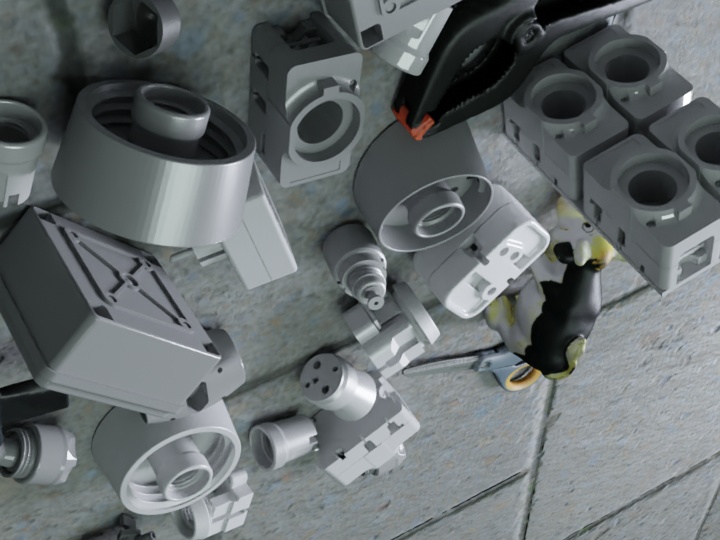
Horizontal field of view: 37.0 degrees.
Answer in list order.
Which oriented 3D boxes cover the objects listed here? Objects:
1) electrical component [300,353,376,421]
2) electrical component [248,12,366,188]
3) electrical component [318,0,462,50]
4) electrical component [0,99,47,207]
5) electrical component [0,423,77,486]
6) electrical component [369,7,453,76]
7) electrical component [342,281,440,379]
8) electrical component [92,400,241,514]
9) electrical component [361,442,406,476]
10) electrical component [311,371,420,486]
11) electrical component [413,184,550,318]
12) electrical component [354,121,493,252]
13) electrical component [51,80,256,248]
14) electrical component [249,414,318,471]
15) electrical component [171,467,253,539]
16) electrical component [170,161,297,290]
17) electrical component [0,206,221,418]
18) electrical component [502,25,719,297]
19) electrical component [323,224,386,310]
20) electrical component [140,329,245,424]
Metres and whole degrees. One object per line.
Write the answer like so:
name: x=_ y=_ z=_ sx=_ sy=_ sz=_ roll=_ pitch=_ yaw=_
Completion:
electrical component: x=-0.018 y=0.097 z=0.893 sx=0.045 sy=0.045 sz=0.055 roll=-42 pitch=143 yaw=7
electrical component: x=-0.033 y=-0.100 z=0.654 sx=0.050 sy=0.055 sz=0.089 roll=-18 pitch=140 yaw=-24
electrical component: x=0.025 y=-0.196 z=0.596 sx=0.109 sy=0.056 sz=0.108 roll=-29 pitch=143 yaw=-10
electrical component: x=-0.192 y=-0.062 z=0.580 sx=0.040 sy=0.040 sz=0.046 roll=-8 pitch=140 yaw=-33
electrical component: x=-0.234 y=0.128 z=0.750 sx=0.062 sy=0.043 sz=0.043 roll=15 pitch=120 yaw=-46
electrical component: x=0.031 y=-0.150 z=0.668 sx=0.040 sy=0.040 sz=0.046 roll=11 pitch=117 yaw=-46
electrical component: x=0.027 y=0.046 z=0.864 sx=0.057 sy=0.058 sz=0.078 roll=-34 pitch=144 yaw=0
electrical component: x=-0.143 y=0.142 z=0.825 sx=0.108 sy=0.060 sz=0.108 roll=-22 pitch=142 yaw=-19
electrical component: x=0.008 y=0.171 z=0.997 sx=0.062 sy=0.043 sz=0.043 roll=-20 pitch=141 yaw=-20
electrical component: x=0.001 y=0.142 z=0.954 sx=0.089 sy=0.050 sz=0.055 roll=-37 pitch=143 yaw=1
electrical component: x=0.092 y=-0.018 z=0.846 sx=0.095 sy=0.059 sz=0.054 roll=-45 pitch=143 yaw=11
electrical component: x=0.046 y=-0.061 z=0.777 sx=0.099 sy=0.064 sz=0.099 roll=-19 pitch=152 yaw=-10
electrical component: x=-0.109 y=-0.067 z=0.589 sx=0.108 sy=0.108 sz=0.060 roll=-3 pitch=126 yaw=-38
electrical component: x=-0.065 y=0.145 z=0.913 sx=0.046 sy=0.040 sz=0.040 roll=-14 pitch=139 yaw=-37
electrical component: x=-0.128 y=0.200 z=0.916 sx=0.055 sy=0.048 sz=0.066 roll=-16 pitch=140 yaw=-38
electrical component: x=-0.091 y=-0.026 z=0.697 sx=0.076 sy=0.047 sz=0.083 roll=-21 pitch=143 yaw=-1
electrical component: x=-0.155 y=0.026 z=0.648 sx=0.056 sy=0.108 sz=0.109 roll=-49 pitch=142 yaw=11
electrical component: x=0.193 y=-0.085 z=0.747 sx=0.105 sy=0.186 sz=0.060 roll=-30 pitch=143 yaw=-10
electrical component: x=0.000 y=0.000 z=0.779 sx=0.040 sy=0.078 sz=0.040 roll=-11 pitch=130 yaw=-13
electrical component: x=-0.127 y=0.064 z=0.768 sx=0.077 sy=0.043 sz=0.079 roll=-22 pitch=141 yaw=-20
